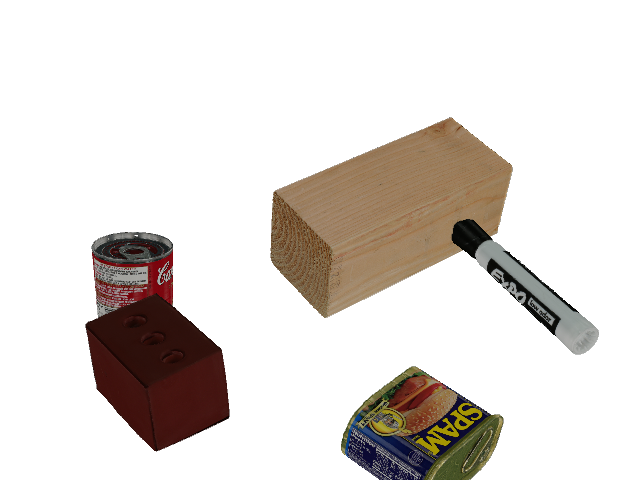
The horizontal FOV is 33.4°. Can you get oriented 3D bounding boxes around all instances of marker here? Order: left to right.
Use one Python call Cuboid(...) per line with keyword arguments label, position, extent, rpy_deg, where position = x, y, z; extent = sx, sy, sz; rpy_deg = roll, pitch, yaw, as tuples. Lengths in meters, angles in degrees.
Cuboid(label="marker", position=(0.115, 0.023, 0.620), extent=(0.020, 0.020, 0.121), rpy_deg=(0, 32, -34))

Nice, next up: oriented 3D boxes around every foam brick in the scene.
Cuboid(label="foam brick", position=(-0.098, 0.078, 0.642), extent=(0.052, 0.051, 0.078), rpy_deg=(-23, 38, -31))

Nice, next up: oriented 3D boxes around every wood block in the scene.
Cuboid(label="wood block", position=(0.064, -0.024, 0.981), extent=(0.205, 0.090, 0.091), rpy_deg=(-25, 50, -28))

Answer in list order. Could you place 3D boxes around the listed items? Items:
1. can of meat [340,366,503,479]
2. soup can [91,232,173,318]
Cuboid(label="can of meat", position=(0.078, 0.152, 0.831), extent=(0.084, 0.057, 0.101), rpy_deg=(31, 39, 30))
Cuboid(label="soup can", position=(-0.160, 0.052, 0.914), extent=(0.068, 0.102, 0.068), rpy_deg=(2, 20, -1))
